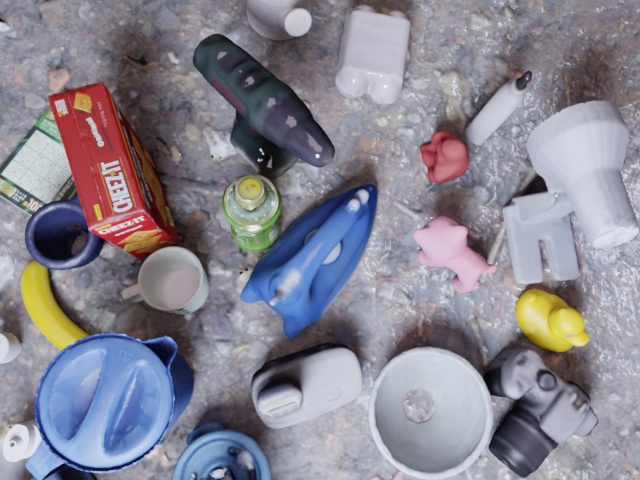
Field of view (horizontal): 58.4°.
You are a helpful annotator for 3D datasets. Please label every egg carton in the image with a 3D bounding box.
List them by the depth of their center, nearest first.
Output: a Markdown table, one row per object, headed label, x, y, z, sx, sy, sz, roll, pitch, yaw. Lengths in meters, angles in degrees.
| label | x | y | z | sx | sy | sz | roll | pitch | yaw |
| --- | --- | --- | --- | --- | --- | --- | --- | --- | --- |
| egg carton | 0.082 | -0.280 | 0.868 | 0.107 | 0.069 | 0.150 | 9 | 79 | -3 |

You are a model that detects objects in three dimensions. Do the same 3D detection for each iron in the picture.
| label | x | y | z | sx | sy | sz | roll | pitch | yaw |
| --- | --- | --- | --- | --- | --- | --- | --- | --- | --- |
| iron | 0.007 | 0.003 | 0.772 | 0.118 | 0.141 | 0.258 | 38 | 79 | 3 |

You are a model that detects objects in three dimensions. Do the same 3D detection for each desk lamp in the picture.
| label | x | y | z | sx | sy | sz | roll | pitch | yaw |
| --- | --- | --- | --- | --- | --- | --- | --- | --- | --- |
| desk lamp | 0.339 | -0.055 | 0.774 | 0.118 | 0.213 | 0.203 | -6 | 80 | -6 |

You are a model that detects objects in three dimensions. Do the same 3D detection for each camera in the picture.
| label | x | y | z | sx | sy | sz | roll | pitch | yaw |
| --- | --- | --- | --- | --- | --- | --- | --- | --- | --- |
| camera | 0.283 | 0.238 | 0.772 | 0.143 | 0.100 | 0.137 | 42 | 79 | 4 |

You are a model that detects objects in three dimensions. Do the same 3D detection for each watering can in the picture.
| label | x | y | z | sx | sy | sz | roll | pitch | yaw |
| --- | --- | --- | --- | --- | --- | --- | --- | --- | --- |
| watering can | -0.053 | -0.371 | 0.810 | 0.101 | 0.194 | 0.173 | -38 | 84 | -10 |

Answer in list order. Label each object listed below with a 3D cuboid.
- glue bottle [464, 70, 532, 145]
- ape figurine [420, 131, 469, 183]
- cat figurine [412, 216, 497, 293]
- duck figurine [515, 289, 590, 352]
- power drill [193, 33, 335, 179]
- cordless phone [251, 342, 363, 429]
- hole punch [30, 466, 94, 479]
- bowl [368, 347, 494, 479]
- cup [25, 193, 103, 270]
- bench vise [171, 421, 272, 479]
| label | x | y | z | sx | sy | sz | roll | pitch | yaw |
| --- | --- | --- | --- | --- | --- | --- | --- | --- | --- |
| glue bottle | 0.262 | -0.196 | 0.815 | 0.037 | 0.173 | 0.078 | 39 | 79 | 3 |
| ape figurine | 0.187 | -0.124 | 0.836 | 0.076 | 0.092 | 0.078 | 25 | 78 | 0 |
| cat figurine | 0.187 | 0.013 | 0.797 | 0.128 | 0.117 | 0.067 | 34 | 79 | 2 |
| duck figurine | 0.332 | 0.112 | 0.808 | 0.077 | 0.086 | 0.104 | -43 | 85 | -11 |
| power drill | -0.071 | -0.158 | 0.761 | 0.076 | 0.208 | 0.229 | -44 | 85 | -11 |
| cordless phone | -0.014 | 0.183 | 0.714 | 0.147 | 0.185 | 0.094 | -21 | 82 | -8 |
| hole punch | -0.329 | 0.341 | 0.705 | 0.101 | 0.091 | 0.108 | -35 | 84 | -10 |
| bowl | 0.142 | 0.230 | 0.775 | 0.167 | 0.074 | 0.167 | 1 | 79 | -5 |
| cup | -0.326 | -0.012 | 0.769 | 0.091 | 0.095 | 0.118 | 23 | 78 | 0 |
| bench vise | -0.089 | 0.311 | 0.666 | 0.207 | 0.219 | 0.121 | 40 | 79 | 3 |
